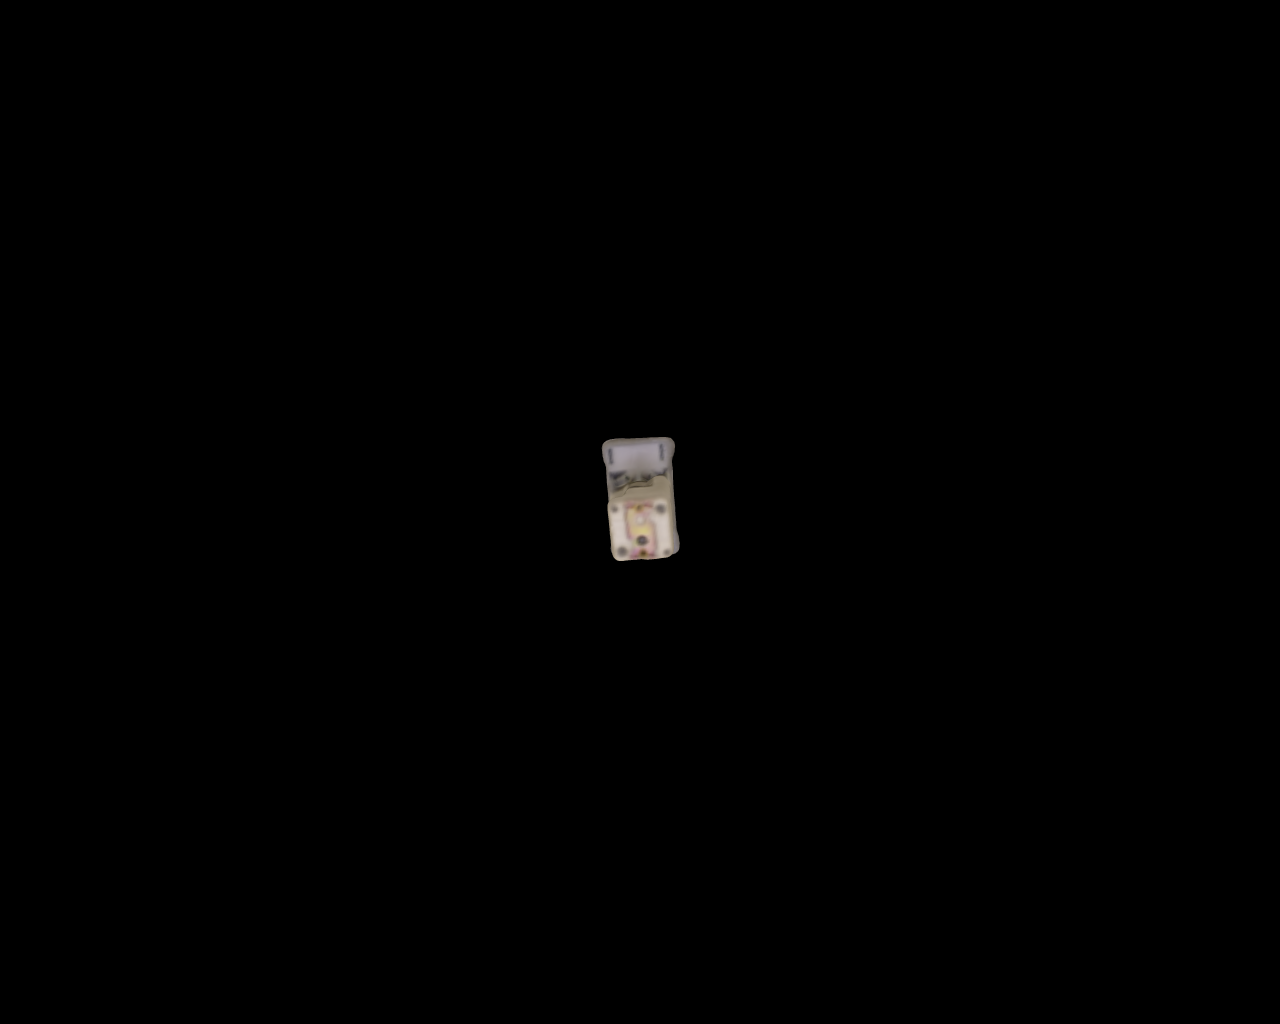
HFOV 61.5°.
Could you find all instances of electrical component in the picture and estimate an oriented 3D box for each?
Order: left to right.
[{"bbox_3d":[0.001,-0.003,0.650,0.042,0.080,0.064,-4,28,2],"label":"electrical component"}]
